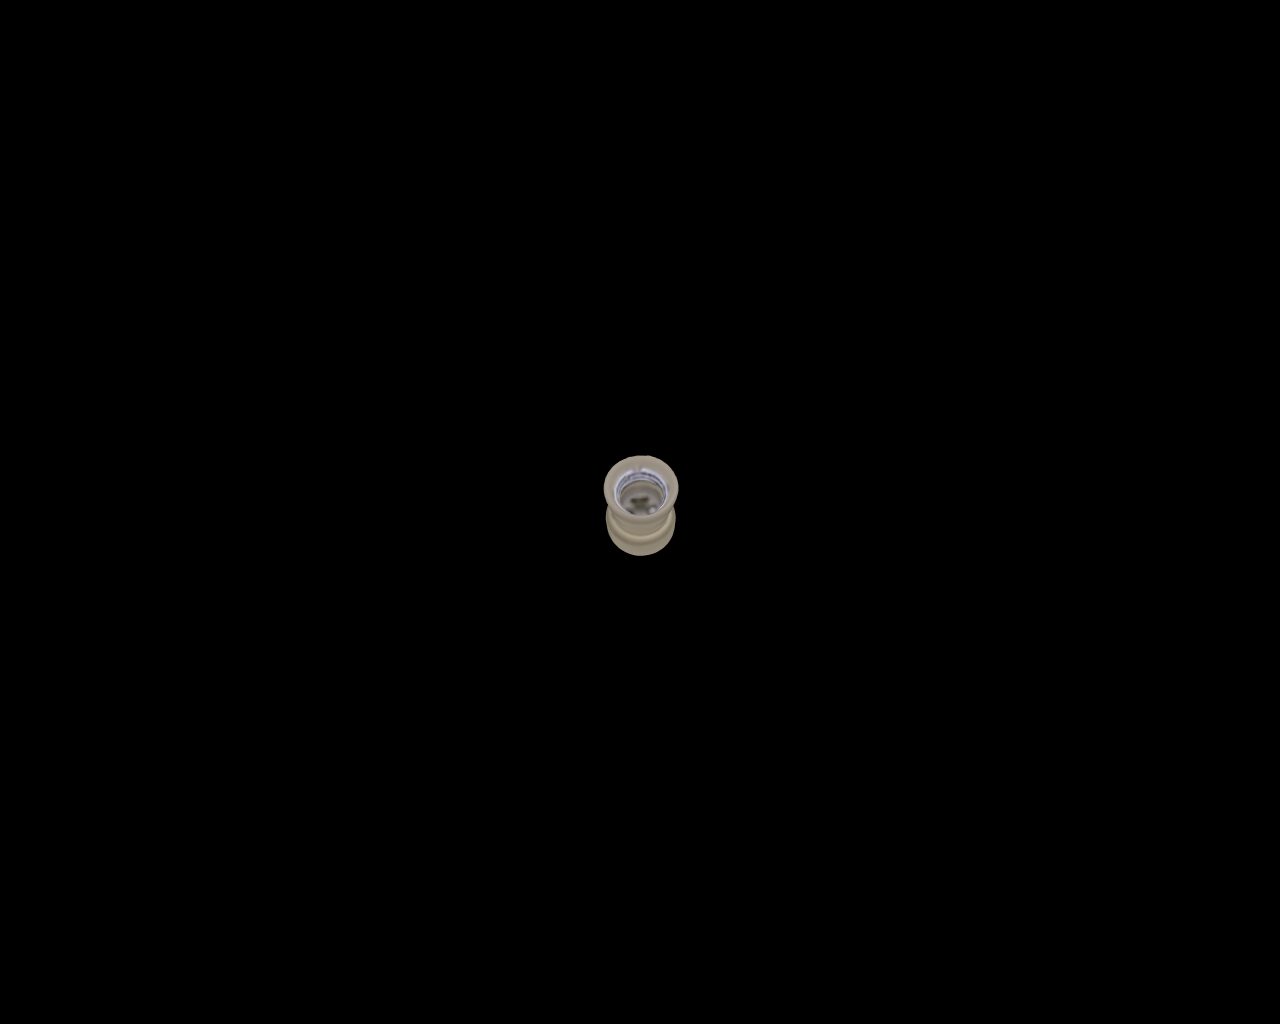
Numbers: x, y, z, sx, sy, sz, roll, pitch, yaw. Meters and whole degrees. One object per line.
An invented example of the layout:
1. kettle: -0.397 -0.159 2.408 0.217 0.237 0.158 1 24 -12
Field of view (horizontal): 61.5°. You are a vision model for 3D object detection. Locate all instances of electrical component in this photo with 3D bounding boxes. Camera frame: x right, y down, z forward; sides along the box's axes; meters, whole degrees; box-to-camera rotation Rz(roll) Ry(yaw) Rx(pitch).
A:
1. electrical component: 0.001 -0.003 0.650 0.045 0.045 0.055 0 -28 0
